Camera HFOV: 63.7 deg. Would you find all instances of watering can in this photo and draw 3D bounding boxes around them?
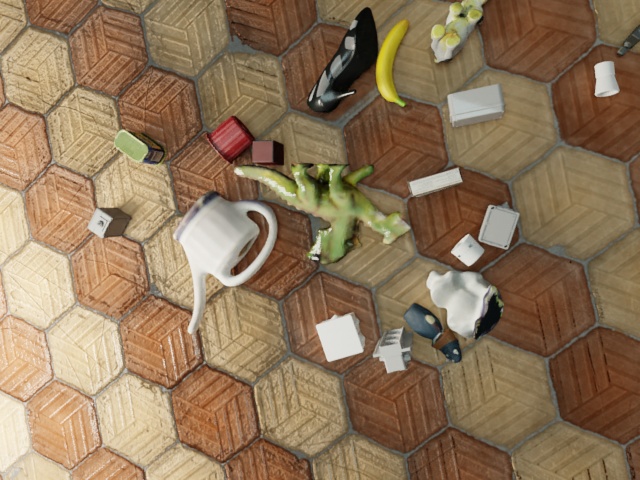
[{"bbox_3d":[-0.258,0.031,1.226,0.225,0.103,0.348,40,87,10],"label":"watering can"}]

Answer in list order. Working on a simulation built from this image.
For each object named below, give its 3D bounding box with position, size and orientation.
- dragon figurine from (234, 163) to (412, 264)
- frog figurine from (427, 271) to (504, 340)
[{"bbox_3d":[0.004,-0.059,1.178,0.410,0.123,0.241,1,100,15],"label":"dragon figurine"},{"bbox_3d":[0.307,0.132,1.116,0.161,0.123,0.136,23,109,48],"label":"frog figurine"}]
